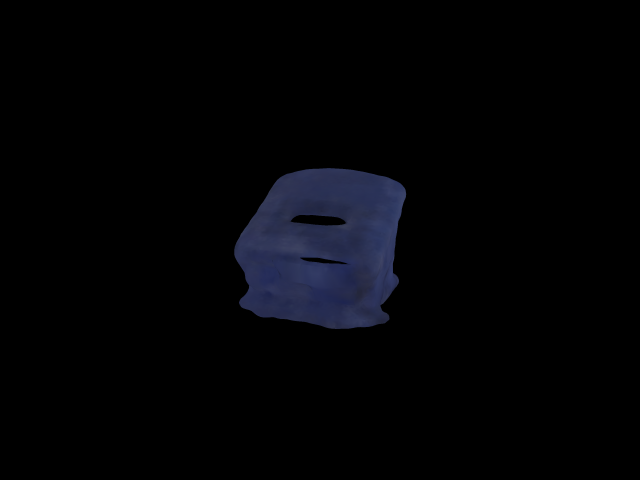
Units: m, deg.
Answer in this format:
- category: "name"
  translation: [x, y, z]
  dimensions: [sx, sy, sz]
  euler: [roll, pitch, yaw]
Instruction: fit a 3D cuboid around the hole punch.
- category: "hole punch"
  translation: [0.004, 0.001, 0.400]
  dimensions: [0.108, 0.091, 0.101]
  euler: [6, 17, 19]
